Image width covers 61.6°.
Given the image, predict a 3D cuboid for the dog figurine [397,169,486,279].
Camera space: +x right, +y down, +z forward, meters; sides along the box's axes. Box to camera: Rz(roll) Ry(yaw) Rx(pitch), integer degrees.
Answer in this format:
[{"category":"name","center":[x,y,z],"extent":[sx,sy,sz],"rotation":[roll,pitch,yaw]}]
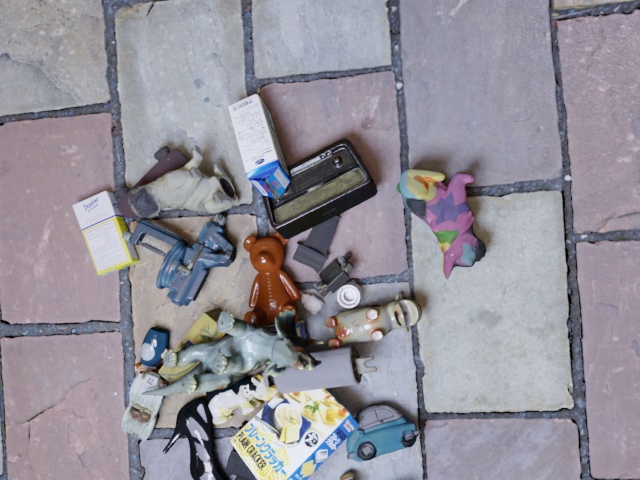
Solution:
[{"category":"dog figurine","center":[0.249,-0.033,1.111],"extent":[0.192,0.108,0.219],"rotation":[6,93,7]}]

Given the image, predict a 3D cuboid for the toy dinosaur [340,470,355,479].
[{"category":"toy dinosaur","center":[0.002,0.649,1.143],"extent":[0.471,0.105,0.198],"rotation":[-33,89,11]}]

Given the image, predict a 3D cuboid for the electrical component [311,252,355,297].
[{"category":"electrical component","center":[0.029,0.073,1.149],"extent":[0.102,0.078,0.045],"rotation":[-40,122,11]}]

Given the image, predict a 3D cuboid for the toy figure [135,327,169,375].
[{"category":"toy figure","center":[-0.387,0.275,1.222],"extent":[0.064,0.057,0.154],"rotation":[20,95,46]}]

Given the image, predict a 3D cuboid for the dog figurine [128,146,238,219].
[{"category":"dog figurine","center":[-0.297,-0.089,1.173],"extent":[0.191,0.121,0.172],"rotation":[-30,120,20]}]

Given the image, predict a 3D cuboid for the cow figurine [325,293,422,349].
[{"category":"cow figurine","center":[0.120,0.170,1.130],"extent":[0.195,0.127,0.085],"rotation":[-17,87,22]}]

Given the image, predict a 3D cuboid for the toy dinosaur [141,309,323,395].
[{"category":"toy dinosaur","center":[-0.172,0.236,1.065],"extent":[0.405,0.192,0.131],"rotation":[-27,60,36]}]

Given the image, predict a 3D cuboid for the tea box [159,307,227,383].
[{"category":"tea box","center":[-0.265,0.237,1.183],"extent":[0.068,0.098,0.169],"rotation":[37,93,6]}]

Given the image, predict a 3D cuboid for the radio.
[{"category":"radio","center":[-0.007,-0.109,1.141],"extent":[0.230,0.073,0.131],"rotation":[-26,62,6]}]

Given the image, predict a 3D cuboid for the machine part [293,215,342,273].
[{"category":"machine part","center":[-0.002,-0.004,1.179],"extent":[0.084,0.039,0.138],"rotation":[29,95,12]}]

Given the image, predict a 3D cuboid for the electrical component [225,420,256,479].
[{"category":"electrical component","center":[-0.141,0.484,1.184],"extent":[0.115,0.058,0.134],"rotation":[16,91,10]}]

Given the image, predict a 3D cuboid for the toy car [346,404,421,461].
[{"category":"toy car","center":[0.123,0.398,1.128],"extent":[0.162,0.109,0.103],"rotation":[-19,71,-1]}]

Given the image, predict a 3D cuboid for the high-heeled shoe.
[{"category":"high-heeled shoe","center":[-0.236,0.475,1.206],"extent":[0.248,0.086,0.145],"rotation":[46,65,-11]}]

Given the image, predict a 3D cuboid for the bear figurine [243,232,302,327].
[{"category":"bear figurine","center":[-0.107,0.081,1.149],"extent":[0.120,0.132,0.195],"rotation":[-7,95,5]}]

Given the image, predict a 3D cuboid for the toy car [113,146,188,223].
[{"category":"toy car","center":[-0.379,-0.126,1.223],"extent":[0.202,0.053,0.089],"rotation":[-42,90,10]}]

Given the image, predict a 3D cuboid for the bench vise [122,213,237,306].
[{"category":"bench vise","center":[-0.315,0.017,1.183],"extent":[0.241,0.129,0.223],"rotation":[25,90,3]}]

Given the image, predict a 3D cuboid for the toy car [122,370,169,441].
[{"category":"toy car","center":[-0.389,0.366,1.190],"extent":[0.073,0.056,0.201],"rotation":[24,121,1]}]

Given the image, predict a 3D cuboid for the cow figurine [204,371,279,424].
[{"category":"cow figurine","center":[-0.170,0.334,1.187],"extent":[0.167,0.068,0.098],"rotation":[-25,80,6]}]

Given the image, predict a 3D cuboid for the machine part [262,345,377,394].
[{"category":"machine part","center":[-0.005,0.263,1.091],"extent":[0.243,0.079,0.079],"rotation":[-11,88,18]}]
